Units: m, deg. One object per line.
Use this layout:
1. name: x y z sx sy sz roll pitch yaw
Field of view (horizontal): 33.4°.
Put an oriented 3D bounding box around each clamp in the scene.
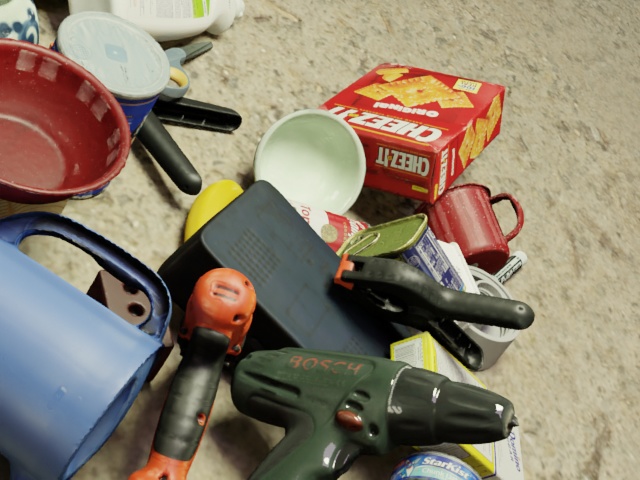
1. clamp: -0.183 -0.129 1.068 0.210 0.036 0.164 27 32 -12
2. clamp: 0.093 0.064 0.945 0.171 0.120 0.039 22 53 4

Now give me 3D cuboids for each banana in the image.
1. banana: -0.097 0.000 1.012 0.069 0.037 0.197 28 40 -15

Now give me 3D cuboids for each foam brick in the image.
1. foam brick: -0.161 0.071 0.882 0.052 0.051 0.078 5 50 -35

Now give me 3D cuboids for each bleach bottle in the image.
1. bleach bottle: -0.165 -0.259 1.173 0.250 0.068 0.102 -9 94 -58

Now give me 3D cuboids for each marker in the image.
1. marker: 0.205 0.042 1.223 0.020 0.020 0.120 46 39 10

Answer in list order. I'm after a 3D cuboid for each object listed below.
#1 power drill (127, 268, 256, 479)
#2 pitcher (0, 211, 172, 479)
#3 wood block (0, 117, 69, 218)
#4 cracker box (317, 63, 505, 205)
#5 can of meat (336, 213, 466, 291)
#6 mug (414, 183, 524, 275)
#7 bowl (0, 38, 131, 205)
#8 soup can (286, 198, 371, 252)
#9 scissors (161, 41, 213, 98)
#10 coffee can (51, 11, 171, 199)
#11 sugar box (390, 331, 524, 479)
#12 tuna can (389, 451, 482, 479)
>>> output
1. power drill: -0.101 0.128 0.801 0.057 0.184 0.187 17 66 -3
2. pitcher: -0.237 0.054 0.775 0.243 0.145 0.149 36 31 2
3. wood block: -0.303 -0.105 0.913 0.090 0.091 0.206 -20 66 -46
4. cracker box: 0.096 -0.129 1.208 0.164 0.072 0.213 16 32 23
5. can of meat: 0.075 0.031 1.002 0.084 0.102 0.057 56 46 -20
6. mug: 0.169 -0.009 1.174 0.093 0.117 0.081 42 26 -59
7. bowl: -0.232 -0.081 0.827 0.162 0.055 0.162 20 43 -20
8. soup can: -0.007 0.001 1.058 0.102 0.069 0.068 17 43 -24
9. scissors: -0.145 -0.186 1.143 0.096 0.016 0.201 40 27 20
10. coffee can: -0.209 -0.120 0.960 0.102 0.140 0.103 21 42 -21
11. sugar box: 0.126 0.166 0.962 0.176 0.048 0.093 46 33 -40
12. tuna can: 0.098 0.222 0.909 0.086 0.086 0.033 35 41 -4
